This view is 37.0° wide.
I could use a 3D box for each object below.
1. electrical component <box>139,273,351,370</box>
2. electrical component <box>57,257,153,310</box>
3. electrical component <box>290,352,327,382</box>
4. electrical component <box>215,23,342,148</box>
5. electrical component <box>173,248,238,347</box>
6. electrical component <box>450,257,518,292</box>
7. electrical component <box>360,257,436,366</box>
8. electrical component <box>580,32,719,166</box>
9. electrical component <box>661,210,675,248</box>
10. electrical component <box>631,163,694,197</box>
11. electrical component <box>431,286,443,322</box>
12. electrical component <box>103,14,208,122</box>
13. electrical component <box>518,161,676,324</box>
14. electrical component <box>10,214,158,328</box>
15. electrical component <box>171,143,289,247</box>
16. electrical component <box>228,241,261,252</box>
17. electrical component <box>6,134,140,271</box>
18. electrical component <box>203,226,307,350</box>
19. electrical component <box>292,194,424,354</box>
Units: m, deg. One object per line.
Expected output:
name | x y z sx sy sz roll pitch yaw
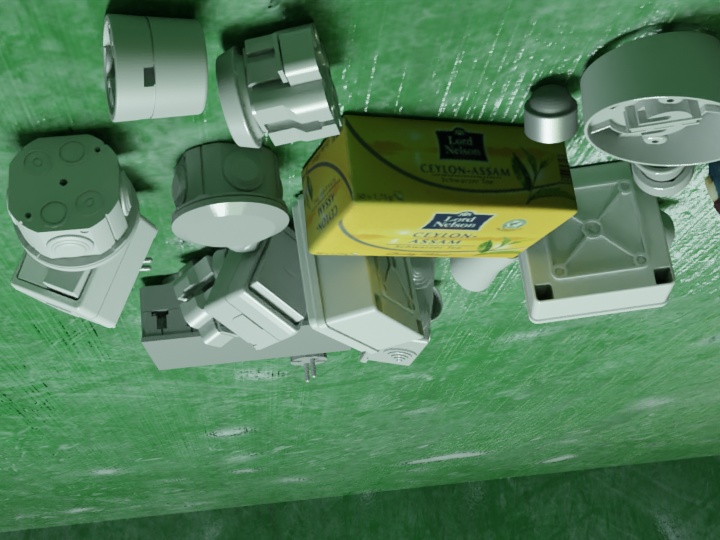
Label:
electrical component | -0.103 0.042 1.002 0.186 0.060 0.105 -6 162 -4
electrical component | -0.202 -0.003 0.849 0.076 0.047 0.083 -2 161 -15
electrical component | -0.054 0.074 1.091 0.047 0.076 0.066 1 160 -23
electrical component | -0.046 -0.100 0.600 0.057 0.058 0.078 -12 161 6
electrical component | -0.116 0.017 0.910 0.057 0.078 0.058 -37 149 23
electrical component | 0.114 -0.013 0.948 0.044 0.044 0.065 3 155 -27
electrical component | 0.035 0.034 0.972 0.048 0.099 0.099 9 160 -7
electrical component | 0.188 -0.102 0.667 0.099 0.064 0.099 -7 162 -2
electrical component | 0.236 -0.036 0.917 0.045 0.045 0.055 -22 156 38
electrical component | 0.218 -0.081 0.774 0.045 0.045 0.055 -12 162 14
electrical component | 0.029 0.041 1.074 0.079 0.043 0.077 4 159 -31
electrical component | -0.108 -0.106 0.565 0.047 0.055 0.055 -4 162 -19
electrical component | 0.178 -0.022 0.835 0.109 0.108 0.056 -8 160 3
electrical component | -0.190 -0.017 0.749 0.062 0.096 0.061 18 169 19
electrical component | -0.091 -0.050 0.743 0.080 0.051 0.080 -6 162 -2
electrical component | -0.100 -0.036 0.811 0.035 0.035 0.061 -17 157 27
electrical component | -0.184 -0.044 0.685 0.080 0.080 0.051 -5 156 -5
electrical component | -0.071 0.004 0.859 0.062 0.096 0.061 40 138 -25
electrical component | 0.000 0.000 0.837 0.056 0.108 0.109 -16 160 19
